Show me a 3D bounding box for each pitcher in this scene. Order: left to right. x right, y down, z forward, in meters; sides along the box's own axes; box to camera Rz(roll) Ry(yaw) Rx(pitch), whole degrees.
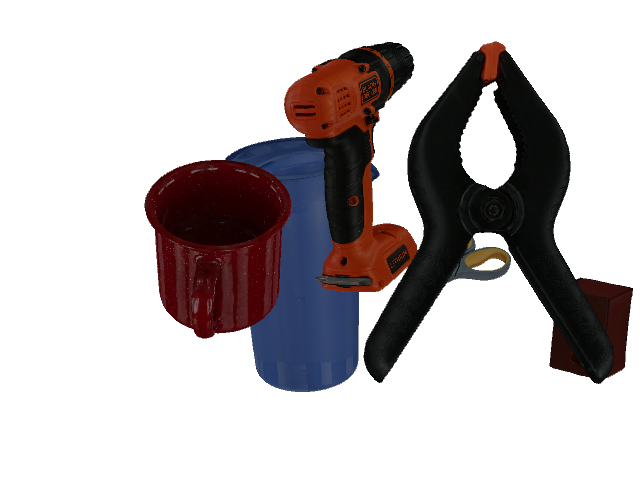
[{"bbox_3d":[-0.031,0.025,1.074,0.144,0.243,0.149,-21,28,-36],"label":"pitcher"}]

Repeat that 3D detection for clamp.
[{"bbox_3d":[0.072,-0.007,0.522,0.120,0.171,0.039,-8,-4,-6],"label":"clamp"}]

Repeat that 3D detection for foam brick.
[{"bbox_3d":[0.242,0.079,0.957,0.053,0.078,0.051,12,18,37],"label":"foam brick"}]

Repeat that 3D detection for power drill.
[{"bbox_3d":[0.037,-0.064,0.884,0.057,0.187,0.184,1,20,30],"label":"power drill"}]

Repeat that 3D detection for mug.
[{"bbox_3d":[-0.067,0.014,0.693,0.093,0.081,0.117,3,40,-1],"label":"mug"}]

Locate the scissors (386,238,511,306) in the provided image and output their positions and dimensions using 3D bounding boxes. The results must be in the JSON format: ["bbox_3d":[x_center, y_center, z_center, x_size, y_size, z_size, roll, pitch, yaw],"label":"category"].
[{"bbox_3d":[0.130,0.028,1.211,0.201,0.016,0.096,-11,41,-33],"label":"scissors"}]
